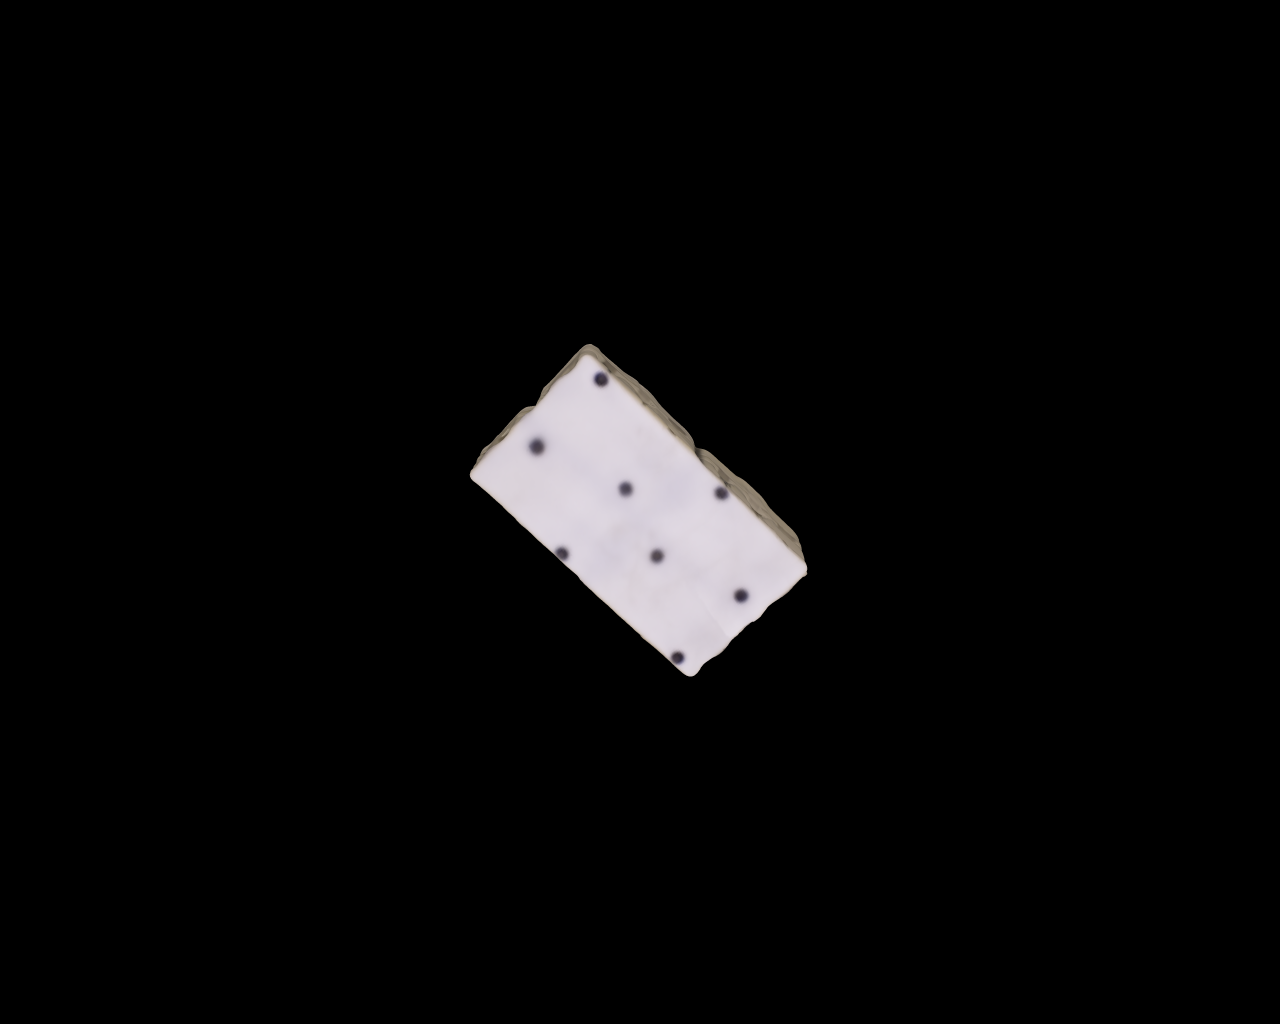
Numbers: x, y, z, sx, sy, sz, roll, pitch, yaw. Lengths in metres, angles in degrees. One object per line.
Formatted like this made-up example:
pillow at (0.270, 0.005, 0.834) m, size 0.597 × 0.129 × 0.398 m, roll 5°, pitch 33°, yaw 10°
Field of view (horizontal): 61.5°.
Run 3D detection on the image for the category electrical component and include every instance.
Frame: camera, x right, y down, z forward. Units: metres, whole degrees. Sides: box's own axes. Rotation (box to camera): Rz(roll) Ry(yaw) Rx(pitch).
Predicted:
electrical component at (0.001, -0.003, 0.650) m, size 0.186 × 0.105 × 0.060 m, roll 43°, pitch 12°, yaw -11°
